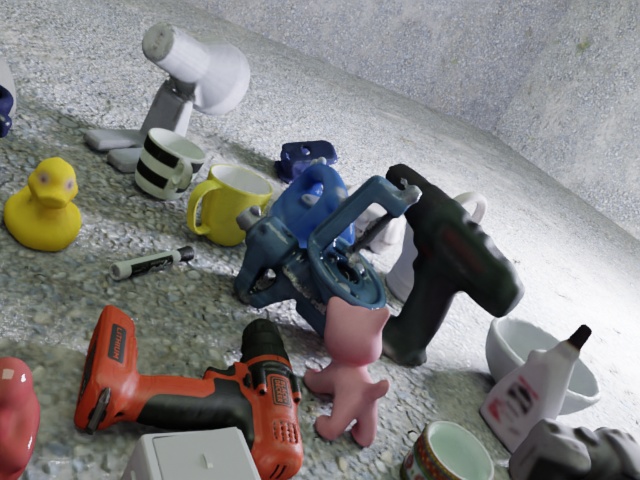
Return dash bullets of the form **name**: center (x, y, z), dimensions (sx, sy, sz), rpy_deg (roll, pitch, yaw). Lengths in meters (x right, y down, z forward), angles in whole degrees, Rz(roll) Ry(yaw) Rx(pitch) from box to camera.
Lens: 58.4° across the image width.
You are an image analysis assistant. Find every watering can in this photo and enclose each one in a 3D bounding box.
- **watering can**: center (0.184, 0.004, 0.887), dimensions (0.172, 0.194, 0.101), rpy_deg (38, 25, 23)

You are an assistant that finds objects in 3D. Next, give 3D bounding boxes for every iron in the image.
- **iron**: center (-0.009, -0.056, 0.867), dimensions (0.119, 0.141, 0.257), rpy_deg (17, 25, -23)

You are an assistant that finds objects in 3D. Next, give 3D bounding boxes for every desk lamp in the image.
- **desk lamp**: center (-0.223, -0.219, 0.880), dimensions (0.117, 0.213, 0.204), rpy_deg (36, 24, 19)

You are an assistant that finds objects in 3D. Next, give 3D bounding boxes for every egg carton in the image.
- **egg carton**: center (0.077, -0.040, 1.020), dimensions (0.150, 0.069, 0.107), rpy_deg (30, 23, 5)

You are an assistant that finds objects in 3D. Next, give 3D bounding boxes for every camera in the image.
- **camera**: center (0.293, 0.263, 0.588), dimensions (0.143, 0.101, 0.136), rpy_deg (23, 24, -11)

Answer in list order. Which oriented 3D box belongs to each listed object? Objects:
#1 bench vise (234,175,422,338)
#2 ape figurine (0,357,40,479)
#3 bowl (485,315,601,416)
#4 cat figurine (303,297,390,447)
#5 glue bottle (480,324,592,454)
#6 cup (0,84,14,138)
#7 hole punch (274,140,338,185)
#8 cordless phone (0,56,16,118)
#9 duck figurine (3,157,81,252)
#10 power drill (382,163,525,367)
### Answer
- **bench vise**: center (0.006, 0.007, 0.653), dimensions (0.208, 0.219, 0.121), rpy_deg (23, 23, -10)
- **ape figurine**: center (-0.210, 0.112, 0.363), dimensions (0.077, 0.092, 0.076), rpy_deg (36, 25, 20)
- **bowl**: center (0.290, 0.182, 0.785), dimensions (0.168, 0.074, 0.167), rpy_deg (23, 24, -10)
- **cat figurine**: center (0.036, 0.121, 0.580), dimensions (0.067, 0.117, 0.127), rpy_deg (16, 26, -26)
- **glue bottle**: center (0.257, 0.164, 0.663), dimensions (0.037, 0.173, 0.078), rpy_deg (9, 29, -37)
- **cup**: center (-0.398, -0.128, 0.651), dimensions (0.117, 0.095, 0.092), rpy_deg (35, 24, 16)
- **hole punch**: center (-0.028, -0.155, 1.116), dimensions (0.101, 0.091, 0.108), rpy_deg (17, 25, -24)
- **cordless phone**: center (-0.451, -0.242, 0.714), dimensions (0.094, 0.185, 0.148), rpy_deg (37, 25, 22)
- **duck figurine**: center (-0.291, -0.050, 0.617), dimensions (0.078, 0.086, 0.104), rpy_deg (12, 28, -32)
- **power drill**: center (0.130, 0.044, 0.728), dimensions (0.229, 0.208, 0.076), rpy_deg (39, 26, 25)
